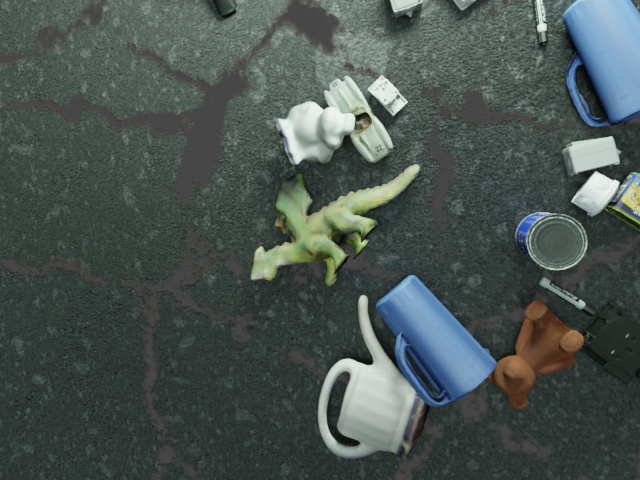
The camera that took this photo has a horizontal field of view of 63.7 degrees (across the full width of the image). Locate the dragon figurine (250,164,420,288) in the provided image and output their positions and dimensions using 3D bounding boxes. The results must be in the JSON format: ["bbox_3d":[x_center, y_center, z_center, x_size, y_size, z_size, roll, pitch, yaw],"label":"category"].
[{"bbox_3d":[0.003,-0.056,1.112,0.245,0.121,0.410,39,90,18],"label":"dragon figurine"}]

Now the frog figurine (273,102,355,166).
[{"bbox_3d":[0.000,-0.234,1.092,0.159,0.121,0.139,-20,70,14],"label":"frog figurine"}]

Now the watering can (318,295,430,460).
[{"bbox_3d":[0.122,0.308,1.079,0.225,0.104,0.346,18,96,11],"label":"watering can"}]
